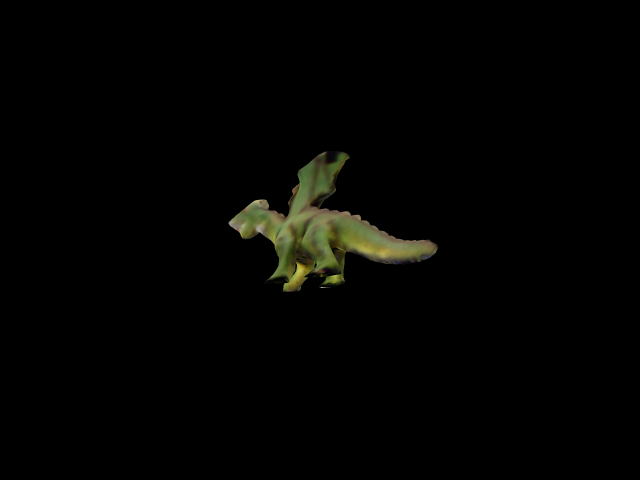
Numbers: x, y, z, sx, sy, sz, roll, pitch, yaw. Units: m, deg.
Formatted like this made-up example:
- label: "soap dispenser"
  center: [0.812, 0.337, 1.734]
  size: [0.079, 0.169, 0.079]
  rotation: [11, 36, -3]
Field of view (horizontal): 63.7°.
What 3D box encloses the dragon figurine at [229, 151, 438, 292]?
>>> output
- label: "dragon figurine"
  center: [0.003, -0.043, 0.850]
  size: [0.407, 0.247, 0.121]
  rotation: [-14, -26, 34]
